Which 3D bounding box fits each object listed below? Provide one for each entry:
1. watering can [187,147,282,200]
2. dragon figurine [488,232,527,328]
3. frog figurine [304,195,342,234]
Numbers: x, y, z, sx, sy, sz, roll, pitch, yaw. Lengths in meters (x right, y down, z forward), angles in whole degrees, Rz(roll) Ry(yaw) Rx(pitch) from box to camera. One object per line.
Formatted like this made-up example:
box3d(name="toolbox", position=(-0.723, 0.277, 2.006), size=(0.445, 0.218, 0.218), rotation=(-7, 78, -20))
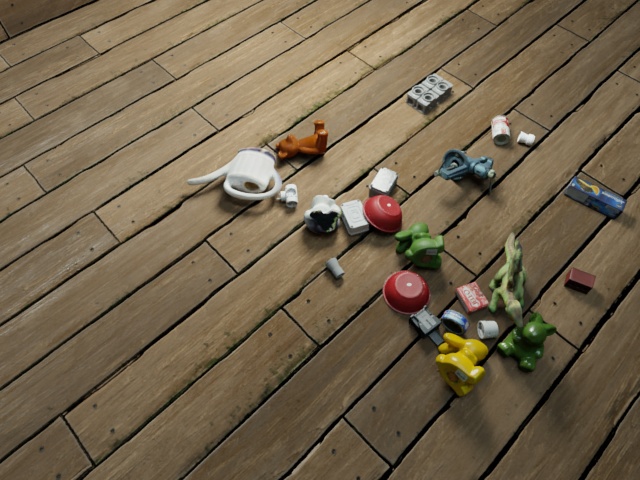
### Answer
box3d(name="watering can", position=(-0.304, -0.255, 1.933), size=(0.348, 0.101, 0.229), rotation=(11, 56, 7))
box3d(name="dragon figurine", position=(0.621, 0.093, 1.644), size=(0.122, 0.237, 0.419), rotation=(8, 59, 10))
box3d(name="frog figurine", position=(0.006, -0.093, 1.851), size=(0.137, 0.121, 0.162), rotation=(-21, 24, -4))
